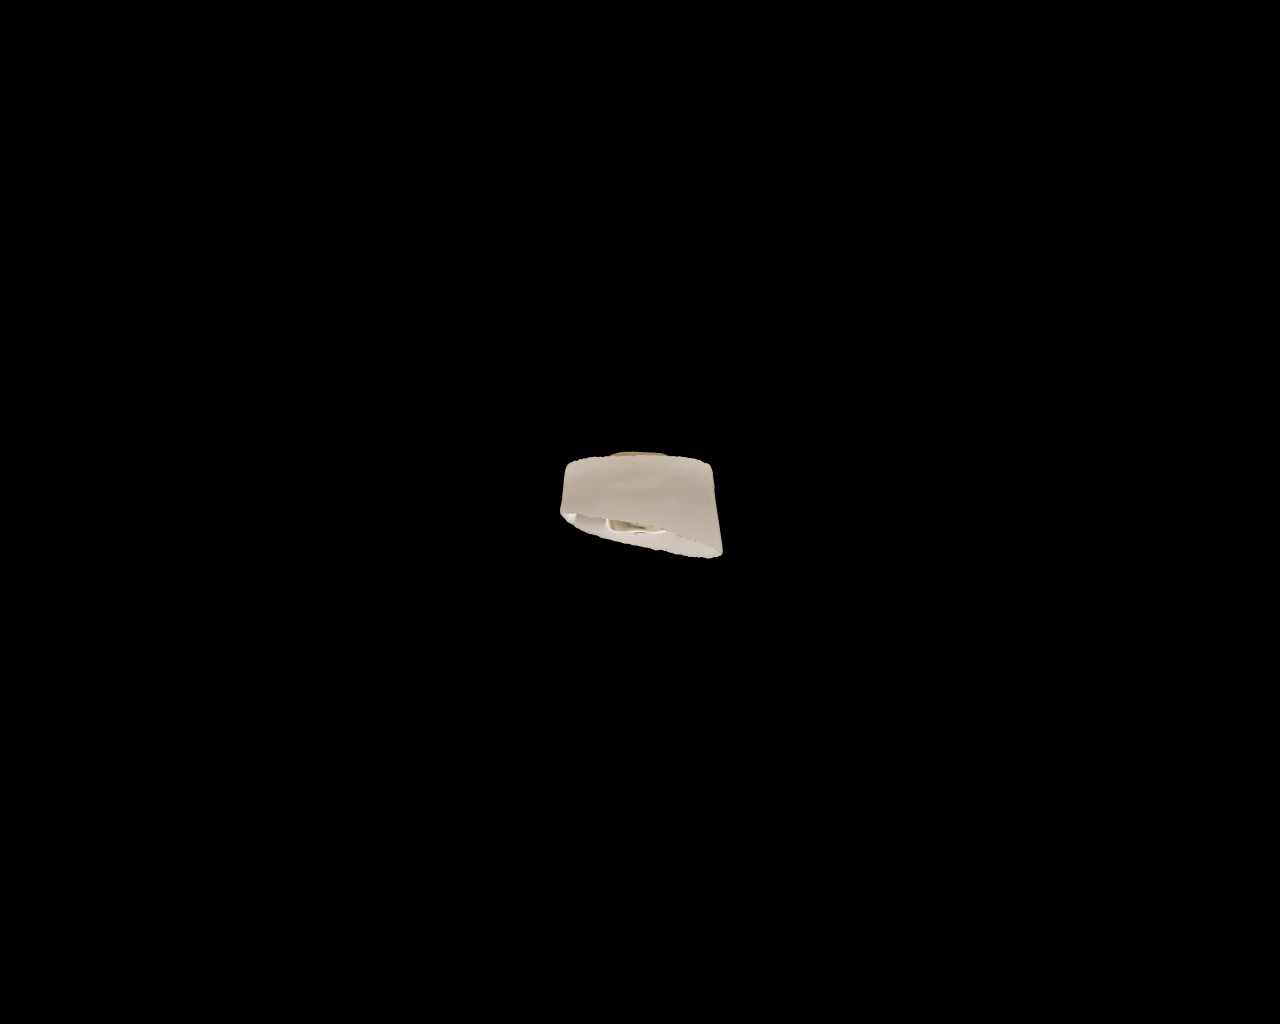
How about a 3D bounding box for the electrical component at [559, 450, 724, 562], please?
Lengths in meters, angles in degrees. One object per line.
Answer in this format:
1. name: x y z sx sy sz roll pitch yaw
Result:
1. electrical component: 0.001 -0.003 0.650 0.099 0.064 0.099 0 -9 0
